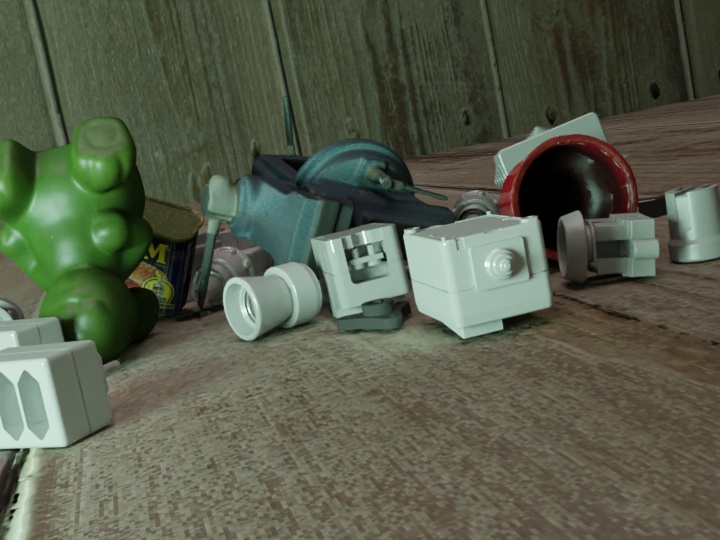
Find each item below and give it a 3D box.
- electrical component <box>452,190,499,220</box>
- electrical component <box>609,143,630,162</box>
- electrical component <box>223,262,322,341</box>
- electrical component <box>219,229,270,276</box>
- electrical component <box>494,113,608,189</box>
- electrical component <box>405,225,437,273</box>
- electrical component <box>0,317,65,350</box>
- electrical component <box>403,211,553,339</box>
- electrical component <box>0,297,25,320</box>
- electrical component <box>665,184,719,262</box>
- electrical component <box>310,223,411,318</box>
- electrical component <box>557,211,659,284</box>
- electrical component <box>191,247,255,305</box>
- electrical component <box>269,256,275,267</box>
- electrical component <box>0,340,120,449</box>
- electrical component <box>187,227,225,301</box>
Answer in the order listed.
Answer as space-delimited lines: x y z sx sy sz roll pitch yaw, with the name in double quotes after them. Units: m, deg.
0.106 -0.044 0.983 0.048 0.048 0.062 -9 15 14 "electrical component"
0.204 -0.081 1.032 0.079 0.063 0.121 -6 10 33 "electrical component"
-0.060 0.021 0.748 0.055 0.045 0.045 -17 10 -37 "electrical component"
-0.107 -0.020 0.982 0.047 0.075 0.083 -9 8 15 "electrical component"
0.168 -0.074 0.901 0.100 0.099 0.048 -23 4 0 "electrical component"
0.065 -0.008 0.780 0.079 0.043 0.077 -16 9 -31 "electrical component"
-0.242 0.064 0.686 0.083 0.047 0.076 -5 10 35 "electrical component"
0.071 0.002 0.637 0.062 0.061 0.096 -13 8 -12 "electrical component"
-0.305 0.047 0.895 0.045 0.045 0.055 -12 8 -8 "electrical component"
0.225 -0.032 0.719 0.040 0.046 0.040 -11 8 1 "electrical component"
0.000 0.000 0.756 0.050 0.055 0.089 -14 5 -9 "electrical component"
0.160 -0.016 0.706 0.055 0.048 0.066 -3 8 2 "electrical component"
-0.121 0.010 0.912 0.048 0.048 0.062 -8 16 24 "electrical component"
-0.052 -0.012 0.982 0.044 0.044 0.065 -5 15 35 "electrical component"
-0.164 0.062 0.589 0.066 0.047 0.077 -7 9 29 "electrical component"
-0.180 -0.001 1.016 0.078 0.057 0.113 -5 10 39 "electrical component"
